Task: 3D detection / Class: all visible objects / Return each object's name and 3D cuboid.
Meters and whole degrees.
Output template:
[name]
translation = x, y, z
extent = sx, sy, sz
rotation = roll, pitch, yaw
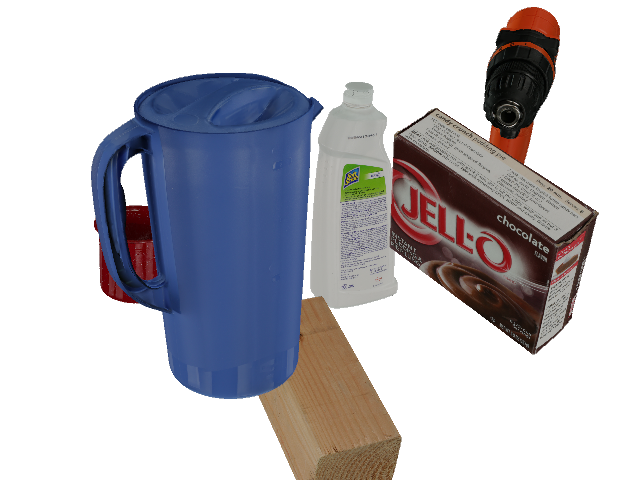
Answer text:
[wood block]
translation = -0.003, 0.165, 1.116
extent = 0.090, 0.090, 0.206
rotation = -10, 43, -20
[power drill]
translation = 0.155, -0.081, 0.881
extent = 0.057, 0.188, 0.184
rotation = 15, 35, 11
[mug]
translation = -0.212, 0.012, 1.190
extent = 0.093, 0.081, 0.117
rotation = -19, 35, -39
[pudding box]
translation = 0.088, -0.006, 0.573
extent = 0.114, 0.090, 0.039
rotation = 36, 59, 29
[bleach bottle]
translation = 0.042, -0.052, 1.176
extent = 0.102, 0.251, 0.068
rotation = -13, 31, -28
[pitcher]
translation = -0.081, 0.001, 0.832
extent = 0.149, 0.243, 0.145
rotation = 5, 27, 9
